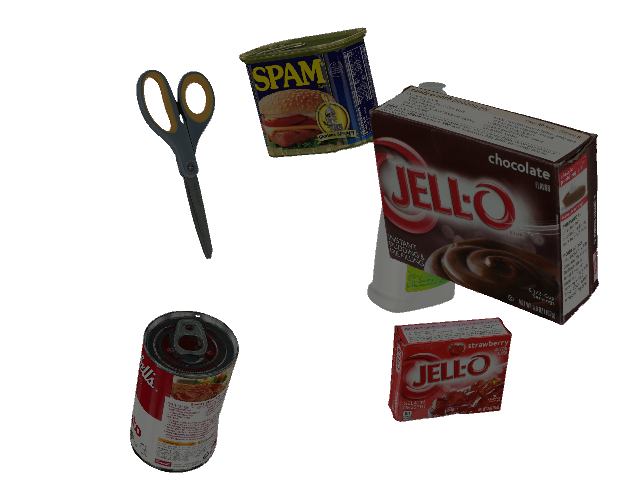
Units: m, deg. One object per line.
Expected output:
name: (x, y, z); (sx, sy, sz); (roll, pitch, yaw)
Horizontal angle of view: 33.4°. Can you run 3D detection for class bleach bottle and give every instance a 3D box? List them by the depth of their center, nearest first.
bleach bottle: (0.110, -0.050, 1.192); (0.102, 0.251, 0.068); (-10, 24, -29)

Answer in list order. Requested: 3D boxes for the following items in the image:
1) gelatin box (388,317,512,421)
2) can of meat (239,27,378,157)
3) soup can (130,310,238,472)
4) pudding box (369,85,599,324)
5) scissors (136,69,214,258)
gelatin box: (0.100, 0.101, 0.832); (0.089, 0.073, 0.030); (-4, 29, -12)
can of meat: (-0.005, -0.114, 0.831); (0.102, 0.084, 0.057); (-1, 21, 37)
soup can: (-0.101, 0.111, 0.781); (0.068, 0.102, 0.068); (10, 36, -7)
pudding box: (0.080, -0.020, 0.524); (0.114, 0.090, 0.039); (20, 45, 38)
scissors: (-0.127, -0.091, 1.123); (0.096, 0.202, 0.016); (-33, 14, -33)
